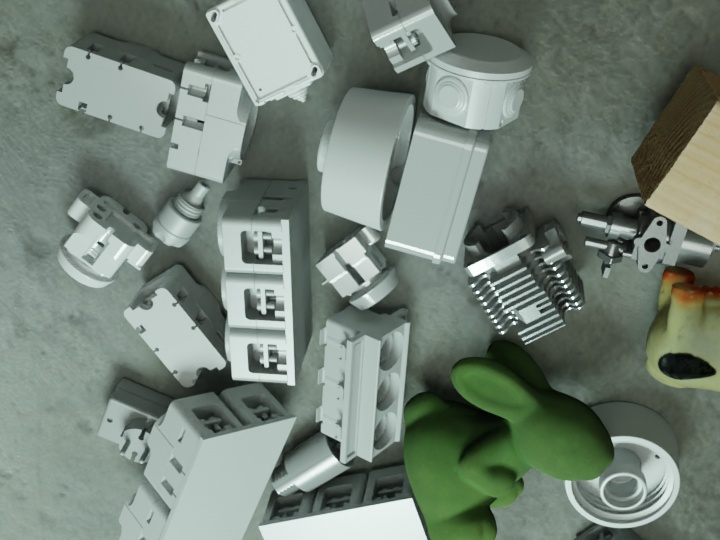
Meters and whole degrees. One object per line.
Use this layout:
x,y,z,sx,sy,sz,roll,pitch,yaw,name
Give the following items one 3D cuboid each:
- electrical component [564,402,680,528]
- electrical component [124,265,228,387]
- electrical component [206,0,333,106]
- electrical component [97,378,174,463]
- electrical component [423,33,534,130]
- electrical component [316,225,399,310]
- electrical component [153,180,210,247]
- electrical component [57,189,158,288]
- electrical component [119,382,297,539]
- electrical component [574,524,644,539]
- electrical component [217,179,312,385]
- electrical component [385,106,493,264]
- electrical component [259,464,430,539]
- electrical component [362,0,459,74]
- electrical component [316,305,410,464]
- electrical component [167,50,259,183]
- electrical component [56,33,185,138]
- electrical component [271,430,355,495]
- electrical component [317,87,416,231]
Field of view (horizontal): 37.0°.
0.231,0.178,0.955,0.108,0.060,0.108,3,116,6,electrical component
-0.155,0.047,0.949,0.050,0.055,0.089,-30,108,20,electrical component
-0.064,-0.174,0.826,0.062,0.061,0.096,-22,110,18,electrical component
-0.200,0.152,0.995,0.083,0.075,0.047,24,117,-4,electrical component
0.087,-0.144,0.811,0.080,0.080,0.051,9,121,4,electrical component
0.000,0.000,0.911,0.066,0.048,0.055,-35,99,21,electrical component
-0.149,-0.050,0.913,0.035,0.035,0.061,36,112,-10,electrical component
-0.223,-0.022,0.925,0.078,0.058,0.057,38,112,-11,electrical component
-0.146,0.194,0.983,0.060,0.105,0.186,43,122,32,electrical component
0.246,0.283,1.009,0.089,0.050,0.056,42,114,-12,electrical component
-0.079,0.008,0.901,0.062,0.089,0.150,3,116,7,electrical component
0.064,-0.070,0.850,0.057,0.078,0.113,16,117,3,electrical component
-0.007,0.245,1.020,0.150,0.061,0.089,-14,113,14,electrical component
0.035,-0.199,0.781,0.056,0.089,0.050,-22,149,17,electrical component
0.002,0.096,0.942,0.063,0.079,0.121,21,121,32,electrical component
-0.115,-0.122,0.865,0.056,0.050,0.089,16,117,1,electrical component
-0.187,-0.149,0.859,0.089,0.055,0.050,19,117,-1,electrical component
-0.049,0.183,1.007,0.081,0.043,0.043,-34,106,21,electrical component
0.001,-0.090,0.835,0.060,0.108,0.108,14,117,8,electrical component
